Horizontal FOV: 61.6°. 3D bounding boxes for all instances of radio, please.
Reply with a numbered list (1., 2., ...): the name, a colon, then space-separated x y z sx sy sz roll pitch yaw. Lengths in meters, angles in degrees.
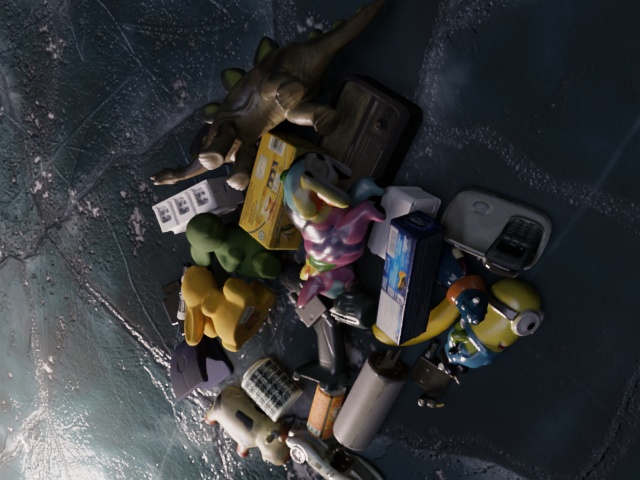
1. radio: 0.059 -0.134 0.860 0.131 0.073 0.229 33 118 20

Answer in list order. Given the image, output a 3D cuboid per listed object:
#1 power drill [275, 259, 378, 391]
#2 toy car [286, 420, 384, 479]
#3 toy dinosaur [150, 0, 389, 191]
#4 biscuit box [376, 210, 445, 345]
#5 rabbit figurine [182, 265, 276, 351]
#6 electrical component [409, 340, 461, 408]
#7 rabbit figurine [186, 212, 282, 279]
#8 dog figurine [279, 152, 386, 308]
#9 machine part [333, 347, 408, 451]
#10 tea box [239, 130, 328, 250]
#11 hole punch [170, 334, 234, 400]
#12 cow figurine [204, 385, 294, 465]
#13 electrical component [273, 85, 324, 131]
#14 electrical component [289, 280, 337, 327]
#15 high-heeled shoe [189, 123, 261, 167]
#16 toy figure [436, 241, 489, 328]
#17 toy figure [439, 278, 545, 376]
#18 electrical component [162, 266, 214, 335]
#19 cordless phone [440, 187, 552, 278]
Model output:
1. power drill: -0.004 0.150 0.966 0.232 0.086 0.207 12 101 36
2. toy car: 0.025 0.415 1.010 0.202 0.073 0.056 34 120 18
3. toy dinosaur: -0.058 -0.225 0.790 0.471 0.105 0.199 -33 46 5
4. biscuit box: 0.133 0.058 0.806 0.059 0.063 0.202 39 136 42
5. rabbit figurine: -0.192 0.119 1.013 0.173 0.122 0.162 32 108 20
6. electrical component: 0.190 0.227 0.889 0.078 0.045 0.102 37 117 15
7. rabbit figurine: -0.167 -0.006 0.960 0.159 0.170 0.121 -5 66 47
8. dog figurine: -0.002 -0.002 0.809 0.191 0.108 0.219 23 122 -16
9. machine part: 0.087 0.282 0.942 0.079 0.079 0.243 30 115 20
10. tea box: -0.061 -0.079 0.860 0.098 0.068 0.169 39 119 43
11. hole punch: -0.263 0.263 1.129 0.142 0.092 0.116 -41 77 34
12. cow figurine: -0.132 0.372 1.086 0.195 0.085 0.127 39 123 17
13. electrical component: -0.039 -0.239 0.905 0.119 0.048 0.074 -24 91 31
14. electrical component: -0.012 0.115 0.903 0.094 0.021 0.063 51 123 18
15. high-heeled shoe: -0.138 -0.160 0.989 0.249 0.145 0.086 5 70 55
16. toy figure: 0.207 0.060 0.796 0.058 0.064 0.155 -20 49 -4
17. toy figure: 0.254 0.133 0.812 0.089 0.082 0.180 49 122 8
18. electrical component: -0.265 0.129 1.114 0.134 0.058 0.115 -25 87 31
19. cordless phone: 0.226 0.000 0.735 0.147 0.184 0.088 25 117 22
